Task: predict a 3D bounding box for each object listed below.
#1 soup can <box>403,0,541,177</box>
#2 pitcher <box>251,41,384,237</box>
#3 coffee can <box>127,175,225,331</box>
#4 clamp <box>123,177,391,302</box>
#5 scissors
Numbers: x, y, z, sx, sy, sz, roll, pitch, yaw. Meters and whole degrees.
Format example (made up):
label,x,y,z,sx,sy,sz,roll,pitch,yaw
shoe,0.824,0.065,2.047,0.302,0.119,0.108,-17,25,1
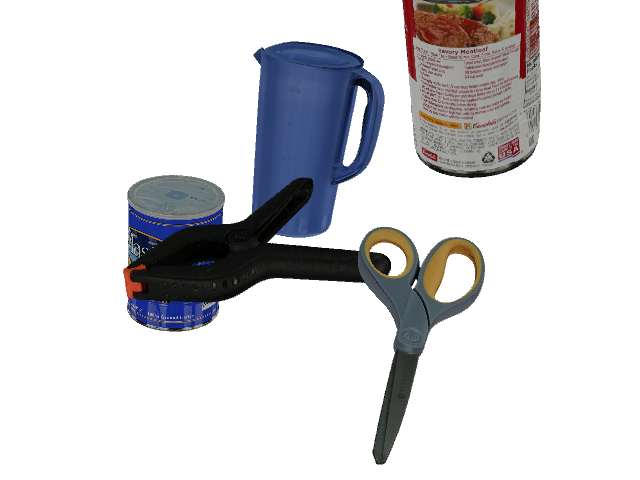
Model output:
label,x,y,z,sx,sy,sz,roll,pitch,yaw
soup can,0.078,-0.092,0.549,0.068,0.102,0.068,-6,36,4
pitcher,-0.015,-0.129,1.390,0.144,0.243,0.149,0,24,-19
coffee can,-0.158,0.013,1.158,0.103,0.140,0.103,4,26,-2
clamp,-0.065,0.005,0.905,0.209,0.036,0.165,-12,33,-14
scissors,0.043,0.053,0.686,0.096,0.016,0.201,26,45,16
